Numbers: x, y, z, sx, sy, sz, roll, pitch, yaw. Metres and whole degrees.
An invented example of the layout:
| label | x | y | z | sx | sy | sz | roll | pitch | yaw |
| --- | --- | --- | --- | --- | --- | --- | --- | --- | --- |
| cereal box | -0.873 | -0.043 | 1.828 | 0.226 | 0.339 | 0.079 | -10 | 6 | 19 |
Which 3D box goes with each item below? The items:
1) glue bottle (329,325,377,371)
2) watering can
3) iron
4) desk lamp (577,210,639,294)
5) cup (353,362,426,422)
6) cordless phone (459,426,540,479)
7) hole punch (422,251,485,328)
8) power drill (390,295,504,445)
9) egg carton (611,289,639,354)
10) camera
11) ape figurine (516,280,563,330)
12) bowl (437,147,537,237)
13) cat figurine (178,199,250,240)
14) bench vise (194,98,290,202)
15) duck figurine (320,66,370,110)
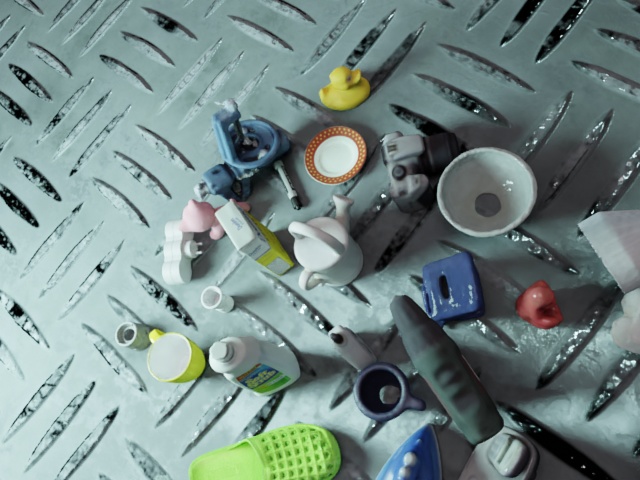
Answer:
| label | x | y | z | sx | sy | sz | roll | pitch | yaw |
| --- | --- | --- | --- | --- | --- | --- | --- | --- | --- |
| glue bottle | 0.044 | 0.172 | 0.946 | 0.037 | 0.173 | 0.078 | -41 | 64 | 1 |
| watering can | 0.007 | 0.003 | 1.006 | 0.100 | 0.194 | 0.173 | 1 | 72 | 18 |
| iron | 0.117 | 0.400 | 0.860 | 0.118 | 0.142 | 0.258 | 15 | 76 | 22 |
| desk lamp | 0.487 | 0.000 | 0.844 | 0.203 | 0.214 | 0.118 | -27 | 65 | 7 |
| cup | 0.121 | 0.255 | 0.936 | 0.117 | 0.095 | 0.092 | 14 | 76 | 22 |
| cordless phone | 0.250 | 0.340 | 0.815 | 0.094 | 0.185 | 0.148 | 26 | 81 | 24 |
| hole punch | 0.222 | 0.085 | 0.966 | 0.101 | 0.091 | 0.108 | -12 | 68 | 13 |
| power drill | 0.190 | 0.199 | 0.871 | 0.075 | 0.209 | 0.229 | -36 | 65 | 3 |
| egg carton | 0.526 | 0.138 | 0.863 | 0.150 | 0.069 | 0.107 | 21 | 79 | 23 |
| camera | 0.189 | -0.142 | 1.052 | 0.136 | 0.101 | 0.143 | -13 | 68 | 13 |
| ape figurine | 0.354 | 0.100 | 0.918 | 0.076 | 0.092 | 0.078 | 7 | 74 | 20 |
| bowl | 0.293 | -0.074 | 1.009 | 0.167 | 0.075 | 0.167 | -6 | 70 | 16 |
| cat figurine | -0.214 | -0.051 | 1.138 | 0.127 | 0.118 | 0.067 | -18 | 67 | 11 |
| bench vise | -0.163 | -0.165 | 1.106 | 0.121 | 0.220 | 0.207 | 28 | 82 | 24 |
| duck figurine | 0.044 | -0.317 | 1.168 | 0.104 | 0.086 | 0.077 | -14 | 67 | 13 |
